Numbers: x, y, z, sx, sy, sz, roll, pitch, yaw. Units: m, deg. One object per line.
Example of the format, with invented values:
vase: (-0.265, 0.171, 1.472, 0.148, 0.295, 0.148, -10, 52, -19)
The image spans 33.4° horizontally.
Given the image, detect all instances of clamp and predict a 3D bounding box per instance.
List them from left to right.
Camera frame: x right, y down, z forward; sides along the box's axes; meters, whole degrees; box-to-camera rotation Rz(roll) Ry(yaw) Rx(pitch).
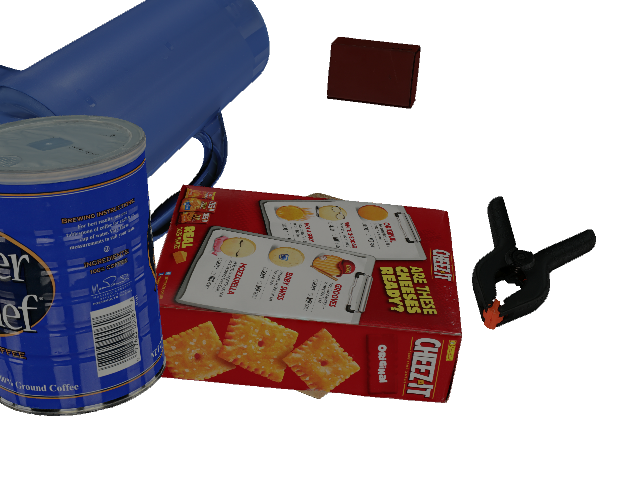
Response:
clamp: (0.201, 0.020, 1.120, 0.120, 0.039, 0.171, 25, 49, 27)

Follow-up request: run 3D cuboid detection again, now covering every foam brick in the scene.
foam brick: (0.048, -0.152, 0.963, 0.078, 0.051, 0.053, 8, 18, 9)

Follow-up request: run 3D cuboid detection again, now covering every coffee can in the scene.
coffee can: (-0.143, 0.011, 0.595, 0.103, 0.140, 0.103, -2, 22, 1)

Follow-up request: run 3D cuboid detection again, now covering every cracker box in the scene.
cracker box: (-0.011, 0.037, 0.787, 0.213, 0.072, 0.164, 6, 33, -1)

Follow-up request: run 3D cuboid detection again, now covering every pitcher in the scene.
pitcher: (-0.145, -0.117, 0.891, 0.145, 0.149, 0.242, 21, 47, 29)

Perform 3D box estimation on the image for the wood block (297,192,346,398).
wood block: (-0.002, 0.060, 1.218, 0.090, 0.206, 0.090, 18, 19, 22)
